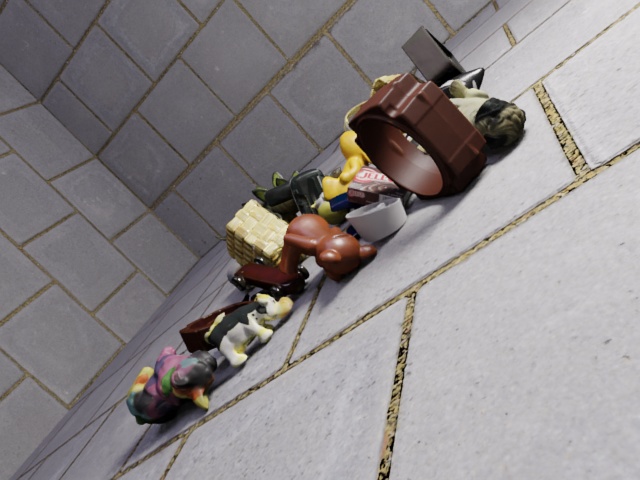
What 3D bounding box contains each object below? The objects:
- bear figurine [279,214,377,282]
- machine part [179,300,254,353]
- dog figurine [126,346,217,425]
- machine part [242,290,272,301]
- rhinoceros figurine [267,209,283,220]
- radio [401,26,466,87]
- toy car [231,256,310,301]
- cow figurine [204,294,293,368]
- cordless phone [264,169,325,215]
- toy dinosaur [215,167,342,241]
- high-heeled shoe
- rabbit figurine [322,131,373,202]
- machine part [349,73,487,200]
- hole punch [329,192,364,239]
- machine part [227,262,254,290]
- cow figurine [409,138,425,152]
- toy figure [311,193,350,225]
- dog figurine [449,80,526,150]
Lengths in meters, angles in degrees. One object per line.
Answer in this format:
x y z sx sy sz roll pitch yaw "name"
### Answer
0.012 0.029 0.992 0.120 0.131 0.196 -13 30 -28 "bear figurine"
-0.204 0.182 1.129 0.179 0.056 0.179 -20 4 1 "machine part"
-0.279 0.287 1.023 0.191 0.108 0.219 -48 15 -16 "dog figurine"
-0.120 0.128 1.201 0.139 0.039 0.084 -24 26 35 "machine part"
-0.145 -0.012 1.504 0.112 0.073 0.190 -29 -33 -33 "rhinoceros figurine"
0.303 -0.431 1.342 0.073 0.131 0.229 -41 -21 26 "radio"
-0.109 0.085 1.155 0.202 0.053 0.089 6 43 45 "toy car"
-0.134 0.153 1.020 0.167 0.098 0.068 -45 5 -7 "cow figurine"
-0.058 -0.101 1.464 0.184 0.146 0.089 -19 11 24 "cordless phone"
-0.122 -0.085 1.598 0.471 0.198 0.105 -36 10 25 "toy dinosaur"
0.281 -0.293 1.226 0.248 0.086 0.145 -50 1 24 "high-heeled shoe"
0.085 -0.169 1.222 0.162 0.173 0.122 -8 -12 37 "rabbit figurine"
0.156 -0.161 0.890 0.087 0.201 0.201 -49 13 -15 "machine part"
0.081 -0.070 1.120 0.116 0.092 0.142 -38 8 6 "hole punch"
-0.226 0.103 1.581 0.079 0.079 0.243 -46 10 -12 "machine part"
0.232 -0.209 1.105 0.127 0.085 0.195 -41 7 45 "cow figurine"
0.049 -0.102 1.366 0.082 0.089 0.180 -54 -4 29 "toy figure"
0.291 -0.205 0.920 0.172 0.121 0.191 -30 30 -27 "dog figurine"
